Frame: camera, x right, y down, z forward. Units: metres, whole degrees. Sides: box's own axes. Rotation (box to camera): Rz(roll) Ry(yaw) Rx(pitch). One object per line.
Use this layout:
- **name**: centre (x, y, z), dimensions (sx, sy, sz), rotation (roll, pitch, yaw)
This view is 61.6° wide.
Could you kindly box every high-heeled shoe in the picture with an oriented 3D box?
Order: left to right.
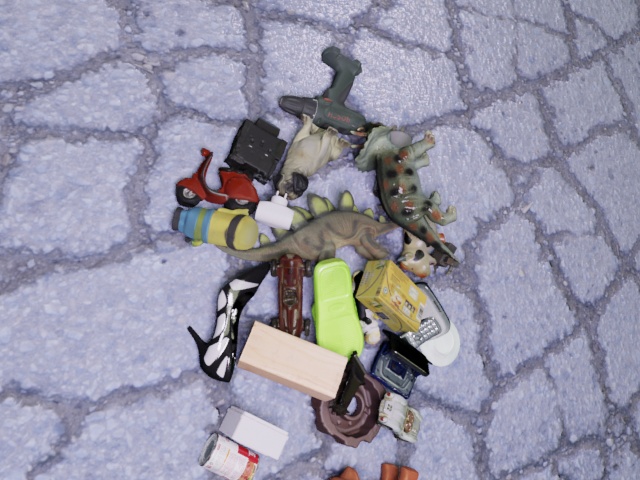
- **high-heeled shoe**: centre (-0.161, 0.169, 1.115), dimensions (0.249, 0.086, 0.145), rotation (-43, 79, -10)

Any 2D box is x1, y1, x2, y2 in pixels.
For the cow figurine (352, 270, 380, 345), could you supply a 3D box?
- **cow figurine**: centre (0.111, 0.158, 1.271), dimensions (0.098, 0.068, 0.167), rotation (17, 69, -18)

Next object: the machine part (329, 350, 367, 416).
- **machine part**: centre (0.064, 0.310, 1.146), dimensions (0.139, 0.039, 0.084), rotation (-57, 139, -44)

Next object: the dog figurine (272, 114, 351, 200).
- **dog figurine**: centre (-0.029, -0.177, 1.271), dimensions (0.190, 0.121, 0.172), rotation (-62, 152, 4)

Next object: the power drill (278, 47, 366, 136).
- **power drill**: centre (0.020, -0.373, 1.341), dimensions (0.232, 0.086, 0.207), rotation (21, 66, -23)

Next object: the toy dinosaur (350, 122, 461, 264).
- **toy dinosaur**: centre (0.197, -0.118, 1.267), dimensions (0.192, 0.131, 0.404), rotation (-16, 82, -5)

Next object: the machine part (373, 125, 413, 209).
- **machine part**: centre (0.188, -0.190, 1.382), dimensions (0.079, 0.079, 0.243), rotation (20, 70, -21)

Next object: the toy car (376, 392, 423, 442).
- **toy car**: centre (0.182, 0.404, 1.217), dimensions (0.201, 0.056, 0.073), rotation (50, 52, -47)

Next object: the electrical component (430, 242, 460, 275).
- **electrical component**: centre (0.319, 0.047, 1.386), dimensions (0.045, 0.102, 0.078), rotation (36, 75, -19)

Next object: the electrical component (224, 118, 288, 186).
- **electrical component**: centre (-0.144, -0.211, 1.236), dimensions (0.115, 0.058, 0.134), rotation (27, 69, -21)

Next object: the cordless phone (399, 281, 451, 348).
- **cordless phone**: centre (0.211, 0.201, 1.314), dimensions (0.184, 0.089, 0.146), rotation (-33, 94, -9)

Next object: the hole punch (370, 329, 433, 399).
- **hole punch**: centre (0.184, 0.287, 1.235), dimensions (0.142, 0.116, 0.092), rotation (32, 106, 2)

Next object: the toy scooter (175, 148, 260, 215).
- **toy scooter**: centre (-0.218, -0.129, 1.173), dimensions (0.184, 0.075, 0.135), rotation (9, 73, -19)

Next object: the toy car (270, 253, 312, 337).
- **toy car**: centre (-0.063, 0.128, 1.155), dimensions (0.089, 0.053, 0.202), rotation (2, 104, -1)

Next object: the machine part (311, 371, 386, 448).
- **machine part**: centre (0.067, 0.372, 1.210), dimensions (0.179, 0.056, 0.179), rotation (7, 75, -26)

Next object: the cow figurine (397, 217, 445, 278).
- **cow figurine**: centre (0.245, 0.000, 1.357), dimensions (0.127, 0.085, 0.195), rotation (-8, 70, -1)

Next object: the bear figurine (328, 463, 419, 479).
- **bear figurine**: centre (0.096, 0.530, 1.157), dimensions (0.196, 0.120, 0.132), rotation (25, 65, -14)

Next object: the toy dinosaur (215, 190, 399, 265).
- **toy dinosaur**: centre (-0.003, -0.004, 1.238), dimensions (0.471, 0.105, 0.198), rotation (-16, 79, -23)

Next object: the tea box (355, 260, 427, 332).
- **tea box**: centre (0.163, 0.128, 1.206), dimensions (0.169, 0.068, 0.098), rotation (44, 55, -34)

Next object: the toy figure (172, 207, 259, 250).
- **toy figure**: centre (-0.218, -0.023, 1.118), dimensions (0.180, 0.082, 0.089), rotation (11, 29, -4)
